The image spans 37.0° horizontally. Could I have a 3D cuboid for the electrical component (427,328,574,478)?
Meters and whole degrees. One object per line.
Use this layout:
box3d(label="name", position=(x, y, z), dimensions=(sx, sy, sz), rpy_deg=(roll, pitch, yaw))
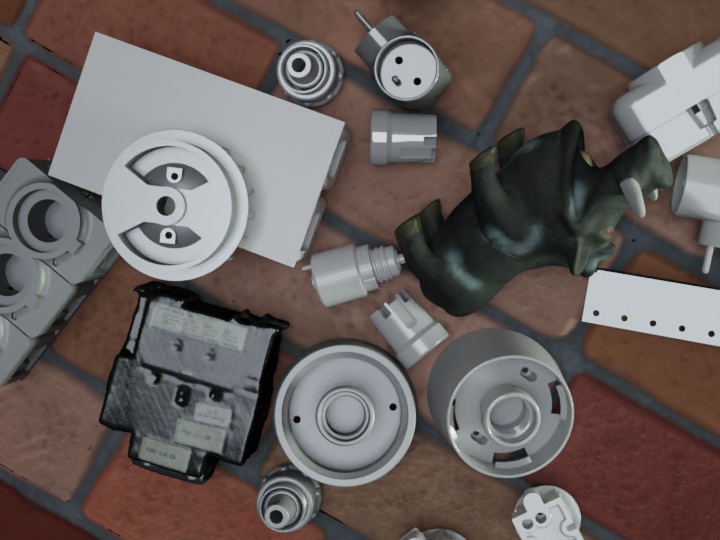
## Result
box3d(label="electrical component", position=(0.101, 0.096, 0.769), dimensions=(0.099, 0.064, 0.099), rpy_deg=(-1, 102, -4))

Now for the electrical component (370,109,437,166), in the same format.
box3d(label="electrical component", position=(0.031, -0.094, 0.766), dimensions=(0.046, 0.040, 0.040), rpy_deg=(1, 94, 1))

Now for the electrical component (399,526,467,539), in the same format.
box3d(label="electrical component", position=(0.057, 0.219, 0.773), dimensions=(0.058, 0.057, 0.078), rpy_deg=(-39, 89, 7))

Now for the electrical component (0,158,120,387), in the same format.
box3d(label="electrical component", position=(-0.251, 0.002, 0.793), dimensions=(0.089, 0.062, 0.150), rpy_deg=(40, 97, 3))

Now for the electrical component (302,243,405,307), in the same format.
box3d(label="electrical component", position=(0.000, 0.000, 0.774), dimensions=(0.078, 0.040, 0.040), rpy_deg=(-15, 92, 7))

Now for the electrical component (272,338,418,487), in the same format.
box3d(label="electrical component", position=(-0.011, 0.102, 0.762), dimensions=(0.108, 0.060, 0.108), rpy_deg=(0, 86, -1))

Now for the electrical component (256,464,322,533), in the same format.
box3d(label="electrical component", position=(-0.055, 0.170, 0.780), dimensions=(0.048, 0.062, 0.048), rpy_deg=(0, 94, 7))

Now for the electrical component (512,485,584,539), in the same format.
box3d(label="electrical component", position=(0.133, 0.181, 0.762), dimensions=(0.048, 0.055, 0.066), rpy_deg=(-27, 90, 8))

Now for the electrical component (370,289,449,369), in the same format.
box3d(label="electrical component", position=(0.034, 0.042, 0.774), dimensions=(0.040, 0.040, 0.046), rpy_deg=(-40, 84, 7))

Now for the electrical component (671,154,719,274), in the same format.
box3d(label="electrical component", position=(0.255, -0.034, 0.741), dimensions=(0.077, 0.043, 0.079), rpy_deg=(11, 95, 6))

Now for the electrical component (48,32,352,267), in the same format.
box3d(label="electrical component", position=(-0.111, -0.085, 0.772), dimensions=(0.186, 0.060, 0.105), rpy_deg=(21, 96, 5))

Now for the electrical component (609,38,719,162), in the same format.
box3d(label="electrical component", position=(0.222, -0.116, 0.734), dimensions=(0.095, 0.054, 0.059), rpy_deg=(-31, 90, 8))

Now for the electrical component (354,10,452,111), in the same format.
box3d(label="electrical component", position=(0.023, -0.148, 0.744), dimensions=(0.043, 0.077, 0.079), rpy_deg=(-41, 88, 8))

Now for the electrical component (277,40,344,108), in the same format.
box3d(label="electrical component", position=(-0.038, -0.141, 0.759), dimensions=(0.048, 0.062, 0.048), rpy_deg=(0, 94, 6))
